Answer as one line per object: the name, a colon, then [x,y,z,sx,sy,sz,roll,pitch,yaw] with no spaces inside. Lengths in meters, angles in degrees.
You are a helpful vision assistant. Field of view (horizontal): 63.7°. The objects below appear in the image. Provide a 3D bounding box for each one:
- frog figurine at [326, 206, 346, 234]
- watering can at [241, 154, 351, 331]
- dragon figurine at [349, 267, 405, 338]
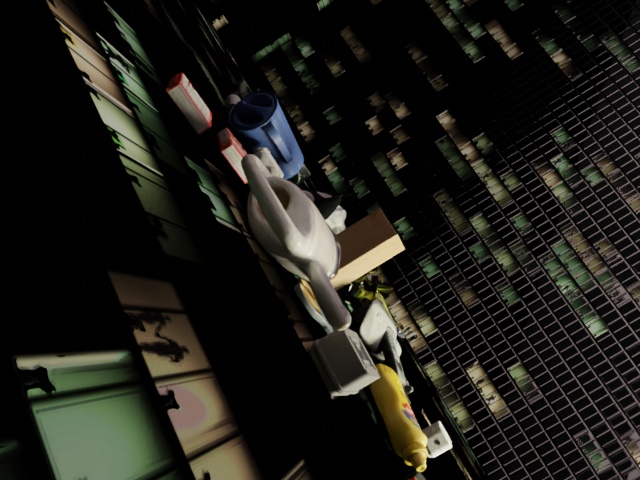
frog figurine: [0.005,-0.082,1.639,0.138,0.124,0.157,10,-27,50]
watering can: [-0.027,0.013,0.798,0.354,0.104,0.221,59,4,29]
dragon figurine: [0.137,0.135,1.713,0.408,0.122,0.244,59,-3,-9]
